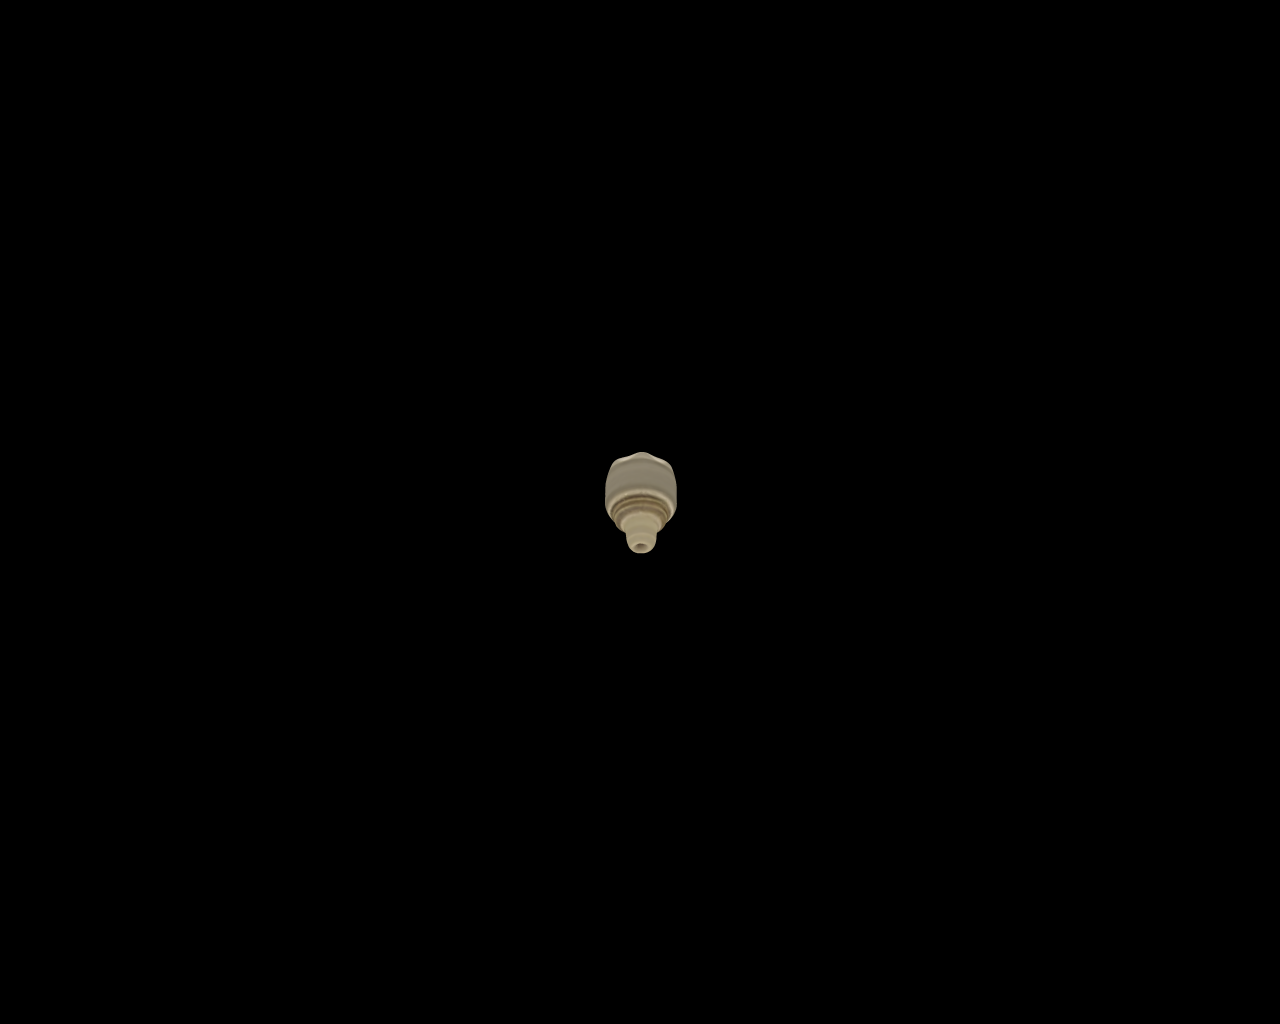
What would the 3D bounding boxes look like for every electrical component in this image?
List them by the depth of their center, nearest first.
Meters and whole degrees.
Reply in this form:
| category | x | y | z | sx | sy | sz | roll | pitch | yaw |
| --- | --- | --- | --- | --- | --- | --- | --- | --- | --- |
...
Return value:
| category | x | y | z | sx | sy | sz | roll | pitch | yaw |
| --- | --- | --- | --- | --- | --- | --- | --- | --- | --- |
| electrical component | 0.001 | -0.003 | 0.650 | 0.043 | 0.062 | 0.043 | 0 | -37 | 0 |
